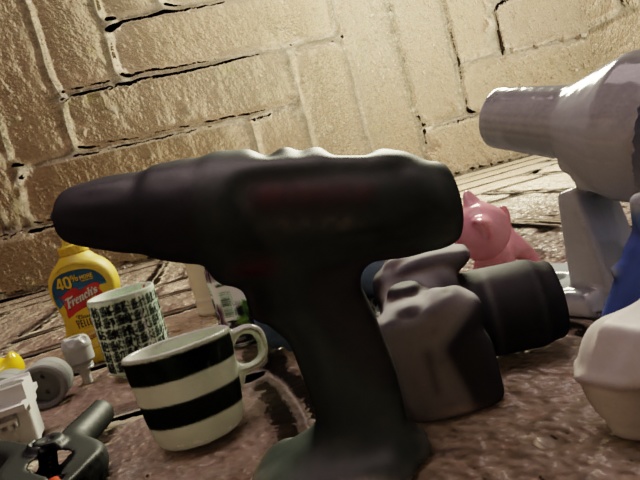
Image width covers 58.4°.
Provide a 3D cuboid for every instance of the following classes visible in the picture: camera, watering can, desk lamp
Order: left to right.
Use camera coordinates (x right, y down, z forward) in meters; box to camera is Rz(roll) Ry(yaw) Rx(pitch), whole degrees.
[{"bbox_3d":[-0.178,0.021,0.958,0.101,0.194,0.172,-19,8,-30],"label":"watering can"},{"bbox_3d":[0.113,0.053,0.434,0.136,0.101,0.143,-14,7,9],"label":"camera"},{"bbox_3d":[0.229,-0.045,0.510,0.118,0.213,0.202,-19,8,-34],"label":"desk lamp"}]

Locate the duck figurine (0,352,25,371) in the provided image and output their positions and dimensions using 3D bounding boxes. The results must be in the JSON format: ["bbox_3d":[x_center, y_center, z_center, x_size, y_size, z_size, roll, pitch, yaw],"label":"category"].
[{"bbox_3d":[-0.491,0.175,0.833,0.104,0.086,0.077,-15,7,0],"label":"duck figurine"}]

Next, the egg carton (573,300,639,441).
[{"bbox_3d":[0.208,0.063,0.274,0.107,0.069,0.150,-18,7,-28],"label":"egg carton"}]

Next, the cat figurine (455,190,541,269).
[{"bbox_3d":[0.198,-0.005,0.664,0.067,0.118,0.128,-9,9,40],"label":"cat figurine"}]

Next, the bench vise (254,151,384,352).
[{"bbox_3d":[0.008,0.000,0.598,0.207,0.220,0.121,-14,7,11],"label":"bench vise"}]

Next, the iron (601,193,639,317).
[{"bbox_3d":[0.289,-0.008,0.373,0.258,0.141,0.118,-15,7,0],"label":"iron"}]

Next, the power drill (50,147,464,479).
[{"bbox_3d":[-0.021,0.044,0.336,0.229,0.208,0.075,-15,7,0],"label":"power drill"}]
